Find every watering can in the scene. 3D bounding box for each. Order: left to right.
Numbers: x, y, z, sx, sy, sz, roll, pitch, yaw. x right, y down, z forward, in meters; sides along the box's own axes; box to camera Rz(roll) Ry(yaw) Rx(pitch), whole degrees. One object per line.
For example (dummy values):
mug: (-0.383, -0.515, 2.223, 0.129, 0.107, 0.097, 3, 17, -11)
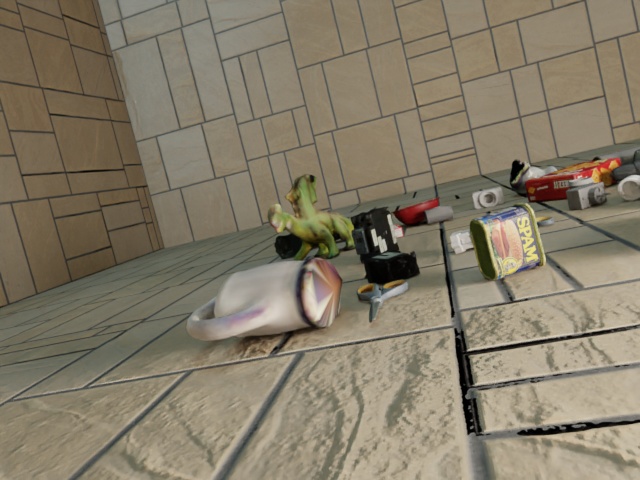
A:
watering can: (-0.068, 0.083, 0.834, 0.223, 0.103, 0.350, -11, 7, 18)

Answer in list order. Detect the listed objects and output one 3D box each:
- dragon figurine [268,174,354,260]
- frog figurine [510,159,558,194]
dragon figurine: (0.004, -0.073, 1.452, 0.121, 0.242, 0.415, -16, 5, 42)
frog figurine: (0.715, -0.195, 1.696, 0.159, 0.123, 0.137, 21, -7, -6)
